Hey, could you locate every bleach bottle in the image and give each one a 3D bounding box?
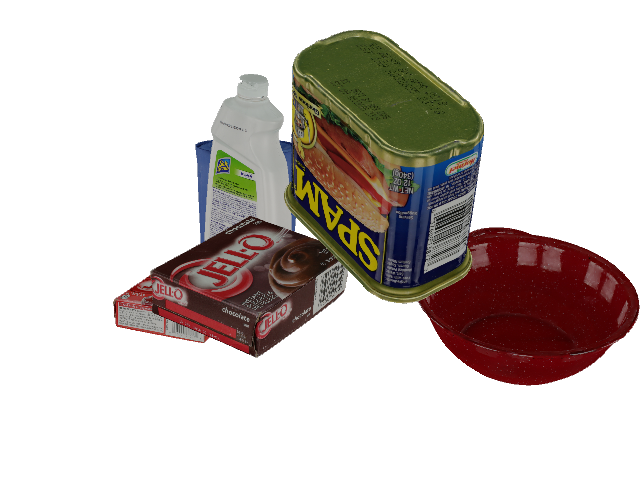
[{"bbox_3d":[-0.071,-0.048,1.122,0.103,0.251,0.068,17,28,23],"label":"bleach bottle"}]

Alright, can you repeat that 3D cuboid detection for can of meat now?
[{"bbox_3d":[0.027,-0.036,0.491,0.057,0.084,0.102,-24,49,-25],"label":"can of meat"}]

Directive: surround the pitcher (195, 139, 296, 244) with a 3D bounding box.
[{"bbox_3d":[-0.092,-0.005,1.347,0.145,0.243,0.148,11,16,35],"label":"pitcher"}]

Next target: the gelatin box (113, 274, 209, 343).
[{"bbox_3d":[-0.127,0.058,0.947,0.089,0.030,0.073,9,20,17],"label":"gelatin box"}]

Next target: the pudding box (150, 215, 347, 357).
[{"bbox_3d":[-0.046,0.028,0.727,0.090,0.039,0.113,20,29,28],"label":"pudding box"}]

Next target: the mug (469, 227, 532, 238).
[{"bbox_3d":[0.187,0.037,1.132,0.093,0.081,0.117,-4,30,-10],"label":"mug"}]

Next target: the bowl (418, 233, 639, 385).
[{"bbox_3d":[0.148,0.057,0.786,0.162,0.055,0.162,1,31,0],"label":"bowl"}]
